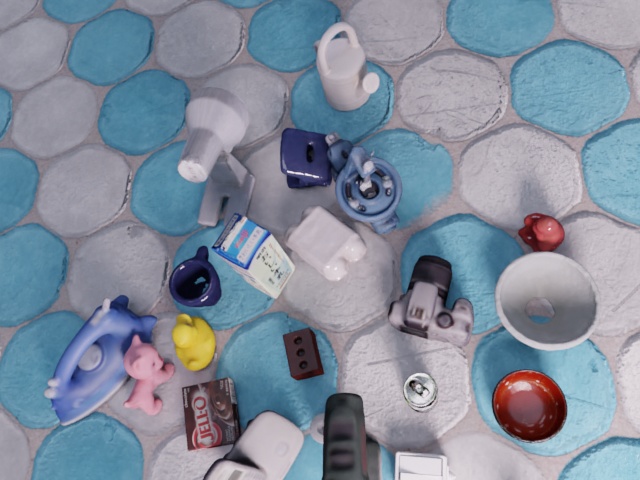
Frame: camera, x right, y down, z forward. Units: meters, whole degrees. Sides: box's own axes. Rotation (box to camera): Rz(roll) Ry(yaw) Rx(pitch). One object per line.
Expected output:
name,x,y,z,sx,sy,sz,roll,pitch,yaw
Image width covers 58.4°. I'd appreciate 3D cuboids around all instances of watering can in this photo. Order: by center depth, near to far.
watering can,0.049,-0.349,1.139,0.172,0.194,0.101,22,75,18

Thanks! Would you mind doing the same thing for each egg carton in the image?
egg carton,0.010,0.004,1.077,0.150,0.069,0.107,38,80,21

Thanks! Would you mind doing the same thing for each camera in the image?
camera,0.200,0.099,0.986,0.143,0.101,0.137,13,72,15

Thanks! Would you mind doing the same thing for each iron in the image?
iron,-0.420,0.218,1.037,0.118,0.142,0.258,29,77,20

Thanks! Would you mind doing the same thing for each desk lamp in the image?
desk lamp,-0.197,-0.154,1.099,0.117,0.214,0.203,5,70,13

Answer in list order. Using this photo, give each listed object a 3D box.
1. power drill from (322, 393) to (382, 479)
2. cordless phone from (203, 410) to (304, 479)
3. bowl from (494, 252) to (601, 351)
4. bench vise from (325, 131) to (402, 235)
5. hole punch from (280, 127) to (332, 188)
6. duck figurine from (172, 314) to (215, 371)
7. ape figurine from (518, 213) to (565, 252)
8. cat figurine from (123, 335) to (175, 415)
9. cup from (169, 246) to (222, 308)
power drill,0.048,0.352,0.858,0.075,0.209,0.229,-7,68,9
cordless phone,-0.107,0.341,0.905,0.094,0.185,0.148,28,76,20
bowl,0.375,0.108,0.963,0.167,0.075,0.167,-4,68,10
bench vise,0.058,-0.120,1.034,0.207,0.220,0.121,38,80,22
hole punch,-0.025,-0.166,1.138,0.101,0.091,0.108,-3,68,10
duck figurine,-0.239,0.183,1.046,0.077,0.086,0.104,-16,67,5
ape figurine,0.391,-0.016,0.999,0.076,0.092,0.078,2,69,12
cat figurine,-0.318,0.240,1.022,0.067,0.118,0.128,9,71,15
cup,-0.221,0.077,1.079,0.091,0.095,0.118,6,70,13
